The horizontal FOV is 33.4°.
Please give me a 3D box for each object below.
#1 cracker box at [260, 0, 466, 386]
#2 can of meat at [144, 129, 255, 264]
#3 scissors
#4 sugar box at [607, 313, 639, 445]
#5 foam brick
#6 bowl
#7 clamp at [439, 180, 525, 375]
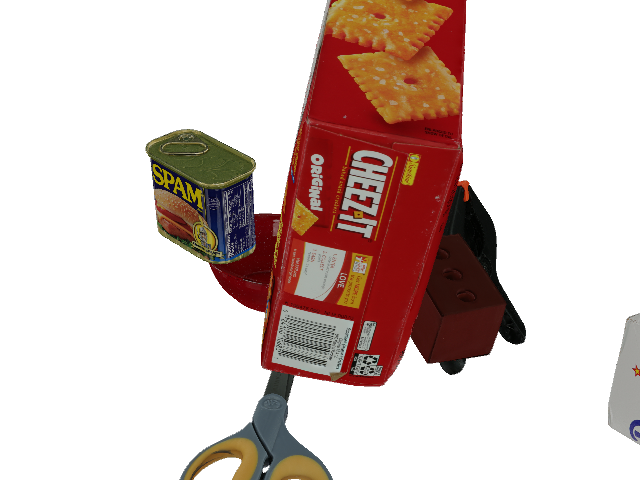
[{"bbox_3d":[0.027,-0.059,0.539,0.072,0.213,0.164,11,-45,0],"label":"cracker box"},{"bbox_3d":[-0.101,-0.037,0.915,0.057,0.084,0.102,-28,42,-35],"label":"can of meat"},{"bbox_3d":[-0.015,0.113,0.643,0.096,0.016,0.201,15,30,19],"label":"scissors"},{"bbox_3d":[0.279,0.123,0.718,0.048,0.093,0.176,-15,29,-37],"label":"sugar box"},{"bbox_3d":[0.089,0.042,0.771,0.052,0.051,0.078,-8,44,-22],"label":"foam brick"},{"bbox_3d":[-0.045,0.030,1.102,0.162,0.055,0.162,4,27,-2],"label":"bowl"},{"bbox_3d":[0.131,0.035,0.967,0.039,0.171,0.120,-12,11,39],"label":"clamp"}]
